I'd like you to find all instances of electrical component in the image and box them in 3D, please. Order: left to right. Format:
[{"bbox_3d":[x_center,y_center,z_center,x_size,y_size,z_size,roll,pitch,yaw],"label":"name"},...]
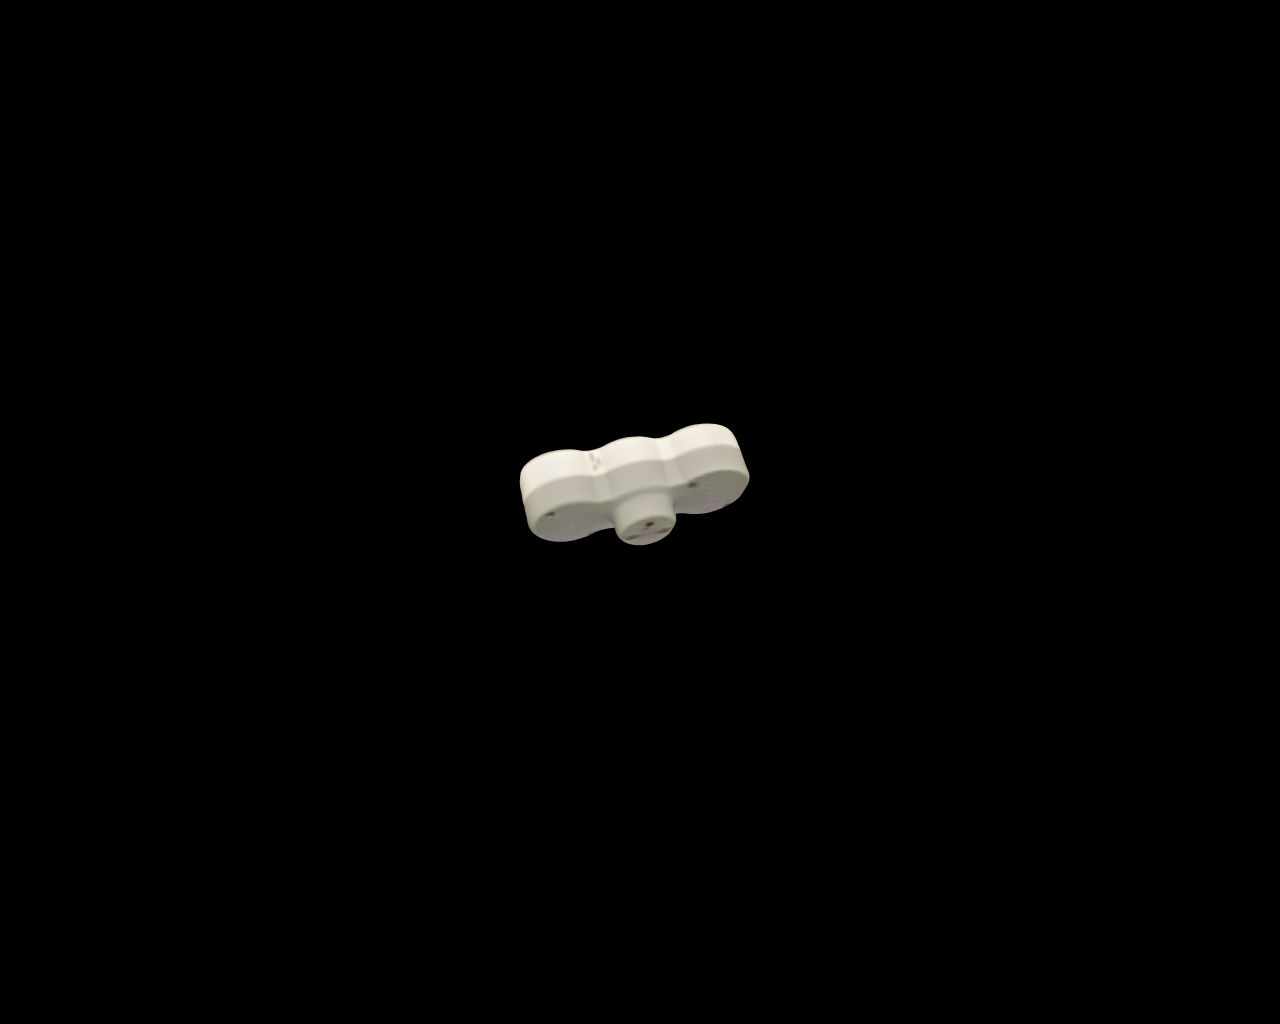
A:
[{"bbox_3d":[0.001,-0.003,0.650,0.138,0.074,0.052,-11,-30,-6],"label":"electrical component"}]
